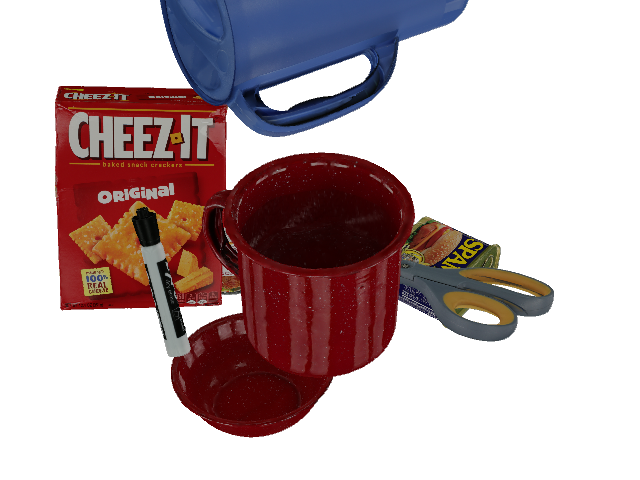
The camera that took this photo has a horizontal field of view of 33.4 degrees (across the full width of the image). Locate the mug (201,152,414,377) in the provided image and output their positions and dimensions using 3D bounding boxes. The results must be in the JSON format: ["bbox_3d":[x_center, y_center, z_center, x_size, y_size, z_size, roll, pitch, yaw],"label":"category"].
[{"bbox_3d":[-0.011,0.011,0.547,0.117,0.081,0.093,20,46,21],"label":"mug"}]

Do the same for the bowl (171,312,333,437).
[{"bbox_3d":[-0.065,0.142,1.058,0.162,0.055,0.162,-2,37,2],"label":"bowl"}]

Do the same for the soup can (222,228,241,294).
[{"bbox_3d":[-0.112,0.005,1.289,0.068,0.102,0.068,1,26,-1],"label":"soup can"}]

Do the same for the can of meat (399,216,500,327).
[{"bbox_3d":[0.116,0.028,1.058,0.084,0.057,0.101,26,44,28],"label":"can of meat"}]

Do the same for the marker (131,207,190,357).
[{"bbox_3d":[-0.123,0.032,0.825,0.020,0.121,0.020,-11,18,3],"label":"marker"}]

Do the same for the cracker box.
[{"bbox_3d":[-0.176,-0.040,1.054,0.164,0.214,0.072,0,21,-10],"label":"cracker box"}]

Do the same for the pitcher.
[{"bbox_3d":[0.004,-0.193,0.869,0.242,0.149,0.145,-20,36,-24],"label":"pitcher"}]

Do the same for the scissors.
[{"bbox_3d":[0.063,0.032,0.760,0.202,0.016,0.096,9,26,15],"label":"scissors"}]
